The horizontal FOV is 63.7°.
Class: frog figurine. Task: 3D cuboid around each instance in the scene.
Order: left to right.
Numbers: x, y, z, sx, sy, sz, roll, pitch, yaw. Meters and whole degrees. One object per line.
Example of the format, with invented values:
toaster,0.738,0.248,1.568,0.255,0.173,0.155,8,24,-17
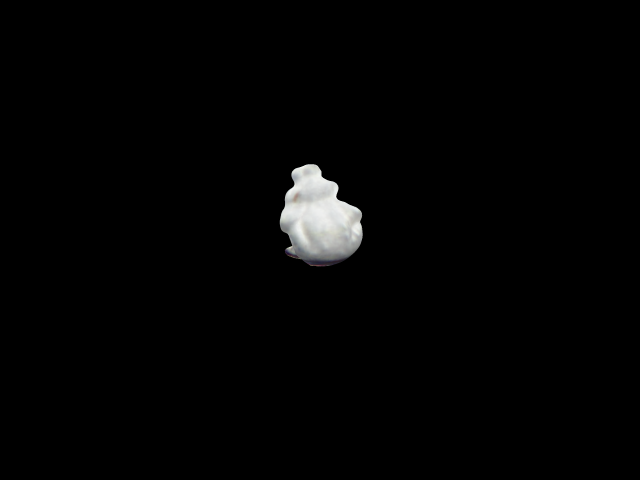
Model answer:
frog figurine,0.003,-0.043,0.850,0.137,0.157,0.124,0,18,0
